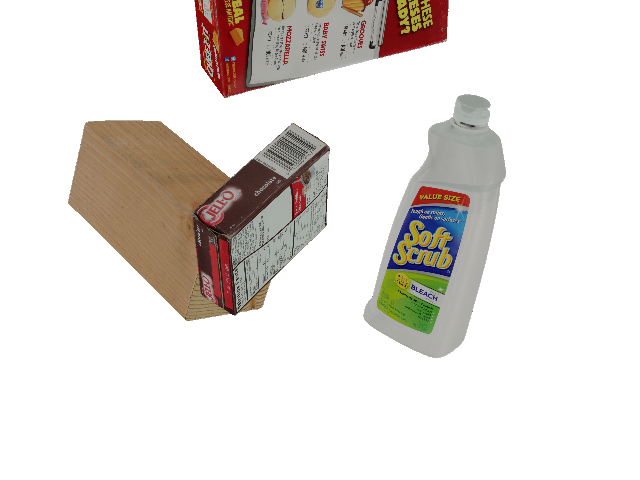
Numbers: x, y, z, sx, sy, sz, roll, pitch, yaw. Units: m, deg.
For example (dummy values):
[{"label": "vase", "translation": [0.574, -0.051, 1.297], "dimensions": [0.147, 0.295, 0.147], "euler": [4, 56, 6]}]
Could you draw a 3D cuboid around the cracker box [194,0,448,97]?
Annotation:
[{"label": "cracker box", "translation": [0.000, -0.227, 0.890], "dimensions": [0.213, 0.164, 0.072], "euler": [-18, 42, -17]}]

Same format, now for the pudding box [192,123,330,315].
[{"label": "pudding box", "translation": [-0.040, -0.014, 0.756], "dimensions": [0.039, 0.090, 0.113], "euler": [33, 57, 22]}]

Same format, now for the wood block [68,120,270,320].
[{"label": "wood block", "translation": [-0.135, -0.025, 0.974], "dimensions": [0.090, 0.091, 0.206], "euler": [-6, 34, -44]}]

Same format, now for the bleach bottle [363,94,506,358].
[{"label": "bleach bottle", "translation": [0.109, -0.017, 0.980], "dimensions": [0.103, 0.251, 0.067], "euler": [28, 37, 28]}]
